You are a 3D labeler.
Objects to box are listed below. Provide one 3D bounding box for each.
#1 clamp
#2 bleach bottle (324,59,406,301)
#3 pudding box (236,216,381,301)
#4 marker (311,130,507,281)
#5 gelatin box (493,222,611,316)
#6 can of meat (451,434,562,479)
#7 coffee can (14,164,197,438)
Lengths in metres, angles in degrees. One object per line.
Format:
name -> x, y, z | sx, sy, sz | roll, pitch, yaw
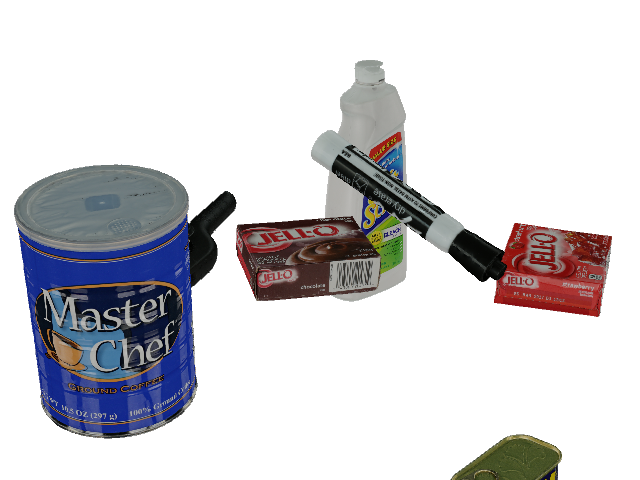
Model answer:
clamp -> -0.139, -0.004, 1.134 | 0.120, 0.039, 0.171 | -12, 38, -7
bleach bottle -> 0.047, -0.066, 1.150 | 0.102, 0.251, 0.068 | -19, 30, -35
pudding box -> -0.012, 0.014, 0.946 | 0.113, 0.039, 0.090 | -3, 26, -15
marker -> 0.045, -0.018, 0.550 | 0.121, 0.020, 0.020 | 37, 16, 22
gelatin box -> 0.168, 0.019, 0.767 | 0.073, 0.030, 0.089 | 8, 25, 16
can of meat -> 0.158, 0.226, 0.897 | 0.101, 0.084, 0.058 | -25, 28, -39
coffee can -> -0.131, 0.037, 0.669 | 0.103, 0.140, 0.103 | 1, 29, -1
